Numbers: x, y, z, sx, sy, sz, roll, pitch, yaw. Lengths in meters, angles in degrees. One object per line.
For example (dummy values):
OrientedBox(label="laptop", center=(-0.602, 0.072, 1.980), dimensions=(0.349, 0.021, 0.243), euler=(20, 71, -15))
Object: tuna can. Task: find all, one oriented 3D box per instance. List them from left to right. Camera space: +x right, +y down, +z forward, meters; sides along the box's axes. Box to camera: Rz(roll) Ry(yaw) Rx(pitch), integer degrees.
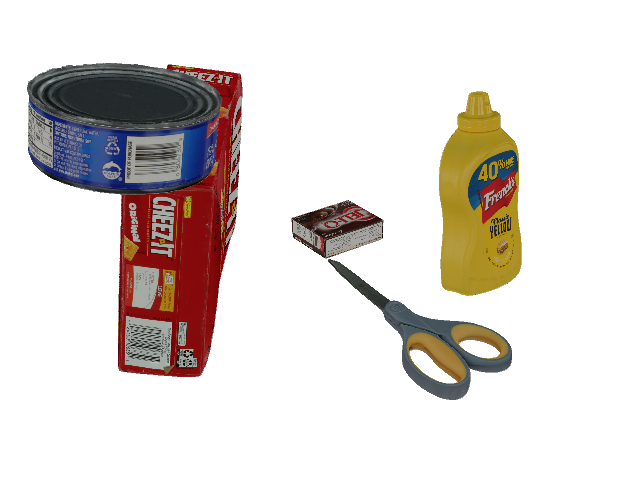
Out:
OrientedBox(label="tuna can", center=(-0.088, -0.052, 0.482), dimensions=(0.086, 0.034, 0.086), euler=(6, 25, -3))

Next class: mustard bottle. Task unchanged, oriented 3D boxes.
OrientedBox(label="mustard bottle", center=(0.156, -0.049, 1.038), dimensions=(0.096, 0.192, 0.058), euler=(-21, 25, -38))

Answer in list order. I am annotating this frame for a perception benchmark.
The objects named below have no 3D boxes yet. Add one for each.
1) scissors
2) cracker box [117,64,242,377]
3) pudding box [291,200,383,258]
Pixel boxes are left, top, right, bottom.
OrientedBox(label="scissors", center=(0.083, 0.061, 0.873), dimensions=(0.096, 0.016, 0.202), euler=(-8, 32, -17))
OrientedBox(label="cracker box", center=(-0.105, -0.021, 0.837), dimensions=(0.072, 0.164, 0.213), euler=(6, 30, -1))
OrientedBox(label="pudding box", center=(0.026, -0.018, 1.625), dimensions=(0.113, 0.039, 0.090), euler=(-21, 32, -29))
